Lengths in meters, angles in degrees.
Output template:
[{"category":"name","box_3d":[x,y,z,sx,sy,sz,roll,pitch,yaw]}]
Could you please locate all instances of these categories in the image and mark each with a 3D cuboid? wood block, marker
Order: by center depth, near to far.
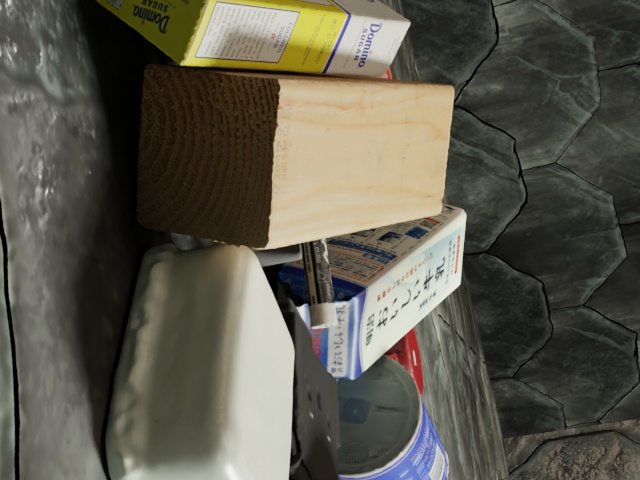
[{"category":"wood block","box_3d":[-0.007,-0.054,0.639,0.205,0.091,0.090,-11,109,-58]},{"category":"marker","box_3d":[-0.005,0.001,0.746,0.020,0.020,0.121,31,50,-75]}]

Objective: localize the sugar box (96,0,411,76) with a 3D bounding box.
[{"category":"sugar box","box_3d":[-0.037,-0.132,0.602,0.175,0.093,0.048,-4,127,-52]}]

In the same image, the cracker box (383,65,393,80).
[{"category":"cracker box","box_3d":[0.002,-0.181,0.941,0.214,0.072,0.164,-117,-172,-58]}]

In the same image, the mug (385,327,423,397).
[{"category":"mug","box_3d":[0.048,0.114,0.998,0.117,0.081,0.093,29,51,-76]}]

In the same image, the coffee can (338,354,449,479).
[{"category":"coffee can","box_3d":[0.044,0.166,0.875,0.140,0.103,0.103,63,20,-56]}]
